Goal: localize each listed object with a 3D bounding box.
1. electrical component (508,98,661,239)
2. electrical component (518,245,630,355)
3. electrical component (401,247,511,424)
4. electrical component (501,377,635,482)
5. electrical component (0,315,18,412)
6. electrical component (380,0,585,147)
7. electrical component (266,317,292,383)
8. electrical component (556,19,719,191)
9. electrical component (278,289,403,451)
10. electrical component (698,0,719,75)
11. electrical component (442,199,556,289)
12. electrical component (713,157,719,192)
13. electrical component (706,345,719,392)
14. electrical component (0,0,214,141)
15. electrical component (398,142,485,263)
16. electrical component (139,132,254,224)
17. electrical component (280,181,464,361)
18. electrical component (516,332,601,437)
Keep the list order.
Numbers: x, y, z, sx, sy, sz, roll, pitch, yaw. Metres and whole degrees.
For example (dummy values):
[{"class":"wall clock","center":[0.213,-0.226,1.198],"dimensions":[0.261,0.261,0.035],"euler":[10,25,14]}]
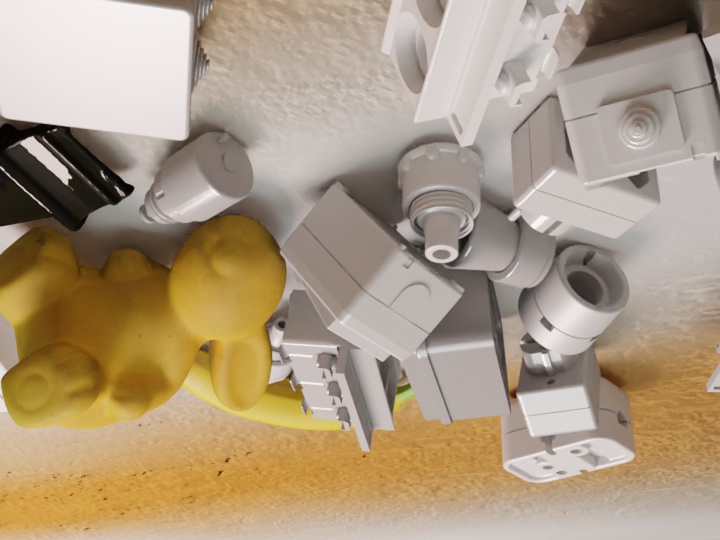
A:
[{"class":"electrical component","center":[0.109,-0.044,0.575],"dimensions":[0.066,0.047,0.076],"euler":[16,146,-20]},{"class":"electrical component","center":[0.133,0.017,0.666],"dimensions":[0.055,0.055,0.047],"euler":[13,143,-16]},{"class":"electrical component","center":[0.060,0.042,0.687],"dimensions":[0.057,0.078,0.113],"euler":[-8,147,10]},{"class":"electrical component","center":[0.157,0.119,0.821],"dimensions":[0.095,0.059,0.054],"euler":[-23,140,35]},{"class":"electrical component","center":[-0.285,0.052,0.728],"dimensions":[0.109,0.056,0.108],"euler":[-6,145,5]},{"class":"electrical component","center":[0.054,-0.121,0.438],"dimensions":[0.063,0.078,0.121],"euler":[-13,152,-17]},{"class":"electrical component","center":[-0.060,0.053,0.754],"dimensions":[0.035,0.035,0.061],"euler":[9,145,-11]},{"class":"electrical component","center":[0.126,-0.075,0.479],"dimensions":[0.062,0.061,0.096],"euler":[-13,-173,22]},{"class":"electrical component","center":[-0.011,0.060,0.722],"dimensions":[0.063,0.078,0.121],"euler":[3,149,11]},{"class":"electrical component","center":[0.244,-0.116,0.438],"dimensions":[0.186,0.060,0.105],"euler":[-16,144,27]},{"class":"electrical component","center":[0.079,-0.016,0.624],"dimensions":[0.055,0.045,0.045],"euler":[16,145,-22]},{"class":"electrical component","center":[0.256,-0.039,0.568],"dimensions":[0.138,0.052,0.074],"euler":[27,141,-35]},{"class":"electrical component","center":[0.272,0.038,0.679],"dimensions":[0.079,0.063,0.121],"euler":[1,149,2]},{"class":"electrical component","center":[-0.117,-0.108,0.484],"dimensions":[0.100,0.048,0.099],"euler":[7,148,-7]},{"class":"electrical component","center":[0.044,-0.034,0.580],"dimensions":[0.048,0.062,0.048],"euler":[2,148,1]},{"class":"electrical component","center":[-0.094,-0.045,0.591],"dimensions":[0.078,0.040,0.040],"euler":[-25,139,37]},{"class":"electrical component","center":[0.000,0.000,0.612],"dimensions":[0.061,0.096,0.062],"euler":[-50,133,6]},{"class":"electrical component","center":[0.132,0.062,0.735],"dimensions":[0.047,0.065,0.076],"euler":[-11,117,20]}]
